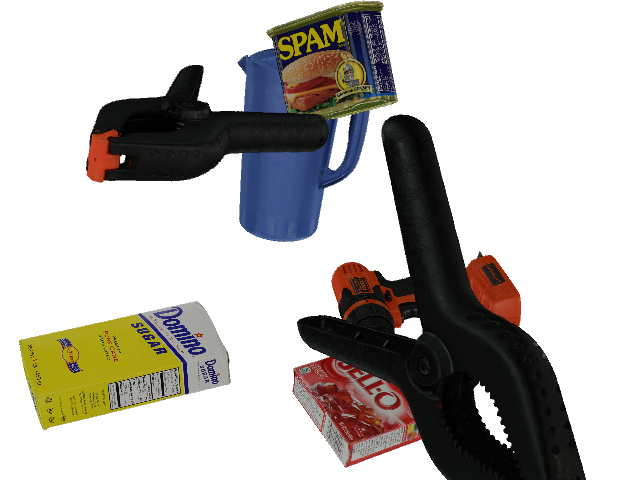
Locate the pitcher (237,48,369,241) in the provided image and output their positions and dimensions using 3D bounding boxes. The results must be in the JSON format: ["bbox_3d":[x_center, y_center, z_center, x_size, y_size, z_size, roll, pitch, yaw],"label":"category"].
[{"bbox_3d":[-0.034,-0.124,1.409,0.144,0.243,0.149,-2,24,-22],"label":"pitcher"}]

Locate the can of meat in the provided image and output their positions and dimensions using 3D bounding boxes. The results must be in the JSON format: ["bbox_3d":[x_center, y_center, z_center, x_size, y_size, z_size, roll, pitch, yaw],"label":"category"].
[{"bbox_3d":[0.011,-0.148,0.904,0.102,0.084,0.057,-10,2,36],"label":"can of meat"}]

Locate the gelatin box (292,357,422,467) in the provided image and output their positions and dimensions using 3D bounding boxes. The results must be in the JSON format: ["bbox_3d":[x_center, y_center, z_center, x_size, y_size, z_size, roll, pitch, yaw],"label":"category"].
[{"bbox_3d":[0.030,0.123,0.813,0.073,0.030,0.089,-14,41,-25],"label":"gelatin box"}]

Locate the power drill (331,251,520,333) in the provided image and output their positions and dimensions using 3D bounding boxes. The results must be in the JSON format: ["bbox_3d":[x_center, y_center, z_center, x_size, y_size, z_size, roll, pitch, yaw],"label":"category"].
[{"bbox_3d":[0.113,0.072,1.139,0.187,0.057,0.184,-4,29,-9],"label":"power drill"}]

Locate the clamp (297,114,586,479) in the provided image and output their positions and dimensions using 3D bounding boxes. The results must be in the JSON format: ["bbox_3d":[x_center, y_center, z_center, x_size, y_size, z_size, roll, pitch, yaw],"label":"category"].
[{"bbox_3d":[0.065,0.049,0.533,0.036,0.165,0.210,-10,42,-33],"label":"clamp"}]

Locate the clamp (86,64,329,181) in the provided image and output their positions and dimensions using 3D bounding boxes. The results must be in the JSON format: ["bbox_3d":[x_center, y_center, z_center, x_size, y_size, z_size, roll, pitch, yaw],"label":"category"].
[{"bbox_3d":[-0.089,-0.075,0.673,0.120,0.039,0.171,24,26,35],"label":"clamp"}]

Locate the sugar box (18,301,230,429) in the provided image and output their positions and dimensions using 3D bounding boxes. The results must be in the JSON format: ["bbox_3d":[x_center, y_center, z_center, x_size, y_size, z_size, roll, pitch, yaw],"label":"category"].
[{"bbox_3d":[-0.181,0.112,0.986,0.176,0.048,0.093,-14,35,-18],"label":"sugar box"}]
